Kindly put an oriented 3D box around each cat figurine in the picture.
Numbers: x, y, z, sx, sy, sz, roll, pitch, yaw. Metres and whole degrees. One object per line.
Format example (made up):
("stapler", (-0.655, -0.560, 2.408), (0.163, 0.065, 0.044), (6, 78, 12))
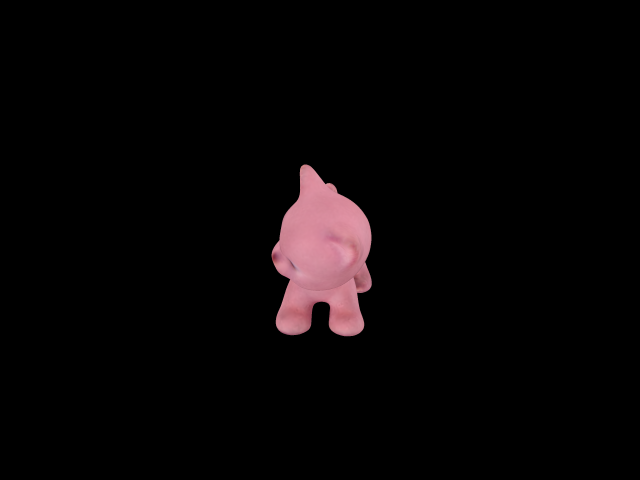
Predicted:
("cat figurine", (0.004, 0.001, 0.400), (0.067, 0.118, 0.128), (2, 24, 5))
